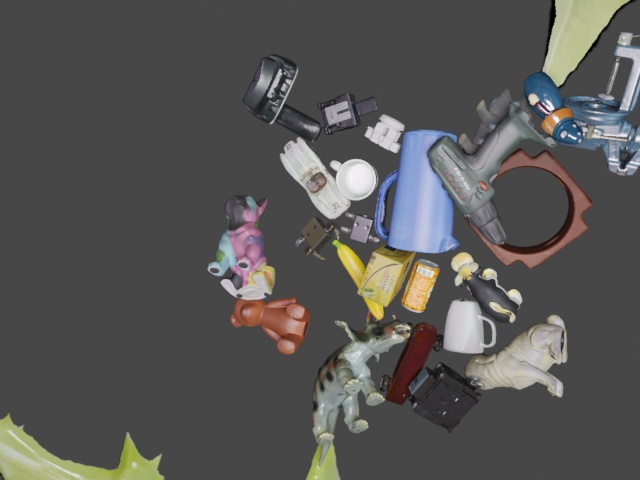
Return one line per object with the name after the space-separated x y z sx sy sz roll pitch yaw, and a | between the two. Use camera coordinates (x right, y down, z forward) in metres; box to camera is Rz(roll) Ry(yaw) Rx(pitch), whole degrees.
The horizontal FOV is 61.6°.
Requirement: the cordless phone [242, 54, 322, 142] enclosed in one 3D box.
-0.064 -0.311 1.189 0.184 0.089 0.146 29 106 0 | cordless phone

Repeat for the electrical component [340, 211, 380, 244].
0.094 -0.027 1.199 0.094 0.021 0.063 20 103 15 | electrical component

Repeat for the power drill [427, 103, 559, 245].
0.329 -0.130 0.991 0.232 0.086 0.207 46 116 -2 | power drill

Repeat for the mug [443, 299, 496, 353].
0.311 0.179 1.122 0.110 0.081 0.107 -2 87 45 | mug

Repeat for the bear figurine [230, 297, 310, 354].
-0.125 0.176 1.250 0.196 0.132 0.120 18 91 9 | bear figurine

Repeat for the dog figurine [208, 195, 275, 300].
-0.163 0.005 1.229 0.109 0.219 0.191 -12 137 22 | dog figurine

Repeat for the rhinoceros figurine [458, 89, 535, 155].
0.354 -0.223 1.043 0.112 0.073 0.190 39 96 23 | rhinoceros figurine

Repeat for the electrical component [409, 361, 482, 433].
0.259 0.333 1.155 0.134 0.058 0.115 32 101 -12 | electrical component

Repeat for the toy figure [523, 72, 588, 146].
0.417 -0.228 0.957 0.064 0.057 0.154 -22 69 6 | toy figure

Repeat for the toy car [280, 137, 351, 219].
-0.011 -0.138 1.198 0.073 0.056 0.202 -40 85 19 | toy car

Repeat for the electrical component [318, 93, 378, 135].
0.062 -0.276 1.159 0.119 0.048 0.074 -10 95 21 | electrical component

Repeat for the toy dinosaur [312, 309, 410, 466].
0.047 0.322 1.215 0.131 0.192 0.404 16 123 -23 | toy dinosaur

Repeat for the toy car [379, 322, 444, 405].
0.201 0.272 1.193 0.089 0.053 0.202 19 106 -6 | toy car

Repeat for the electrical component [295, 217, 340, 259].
-0.002 -0.005 1.225 0.102 0.045 0.078 -53 52 15 | electrical component

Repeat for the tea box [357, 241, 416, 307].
0.142 0.065 1.119 0.068 0.169 0.098 24 107 15 | tea box

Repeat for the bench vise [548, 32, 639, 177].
0.536 -0.240 0.958 0.224 0.129 0.240 23 125 33 | bench vise

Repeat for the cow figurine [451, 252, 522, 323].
0.333 0.099 1.100 0.167 0.098 0.068 42 114 8 | cow figurine

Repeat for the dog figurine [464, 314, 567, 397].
0.398 0.231 1.107 0.191 0.121 0.172 5 66 35 | dog figurine

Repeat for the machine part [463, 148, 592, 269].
0.404 -0.062 1.058 0.201 0.087 0.201 -41 86 20 | machine part
